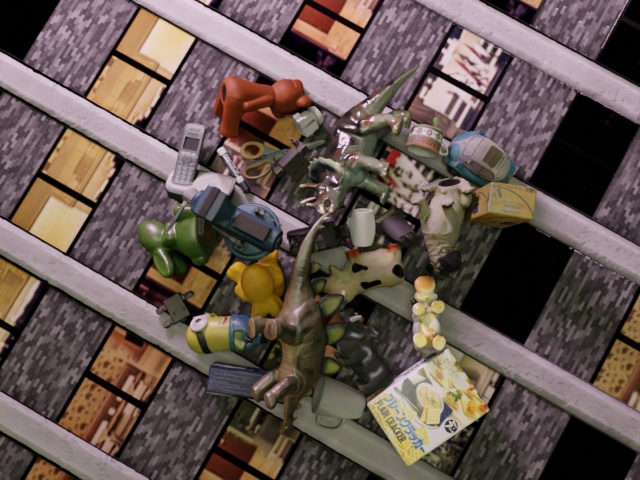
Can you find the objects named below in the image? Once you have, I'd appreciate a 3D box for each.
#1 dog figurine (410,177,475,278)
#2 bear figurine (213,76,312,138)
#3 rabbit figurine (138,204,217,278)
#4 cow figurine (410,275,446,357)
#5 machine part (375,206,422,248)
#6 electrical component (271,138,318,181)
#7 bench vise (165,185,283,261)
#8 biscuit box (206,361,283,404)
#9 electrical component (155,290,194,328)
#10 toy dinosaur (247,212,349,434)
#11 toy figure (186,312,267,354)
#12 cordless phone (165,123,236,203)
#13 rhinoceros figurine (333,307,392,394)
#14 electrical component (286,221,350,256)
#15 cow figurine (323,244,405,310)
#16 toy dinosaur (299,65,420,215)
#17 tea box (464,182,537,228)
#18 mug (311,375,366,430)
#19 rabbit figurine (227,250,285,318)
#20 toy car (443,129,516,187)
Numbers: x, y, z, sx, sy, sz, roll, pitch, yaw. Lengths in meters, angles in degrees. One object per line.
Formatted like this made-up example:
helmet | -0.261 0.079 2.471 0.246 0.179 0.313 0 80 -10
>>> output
dog figurine | 0.288 -0.029 1.202 0.172 0.121 0.190 -33 121 -30
bear figurine | -0.128 -0.306 1.211 0.196 0.131 0.120 -2 48 -29
rabbit figurine | -0.320 0.001 1.192 0.170 0.121 0.159 -2 93 18
cow figurine | 0.236 0.167 1.183 0.068 0.098 0.167 0 67 6
machine part | 0.166 -0.027 1.176 0.084 0.139 0.039 -32 122 -5
electrical component | -0.062 -0.180 1.213 0.102 0.078 0.045 -49 50 6
bench vise | -0.174 -0.029 1.115 0.224 0.240 0.129 15 81 6
biscuit box | -0.142 0.315 1.179 0.203 0.059 0.062 9 85 1
electrical component | -0.320 0.154 1.209 0.094 0.021 0.063 -31 87 -3
toy dinosaur | -0.041 0.178 1.086 0.198 0.105 0.470 -6 107 -39
toy figure | -0.202 0.207 1.177 0.180 0.082 0.089 3 84 -2
cordless phone | -0.256 -0.165 1.205 0.147 0.088 0.184 10 82 1
rhinoceros figurine | 0.089 0.242 1.176 0.112 0.073 0.190 -29 88 -3
electrical component | -0.002 -0.004 1.174 0.134 0.115 0.058 -13 89 0
cow figurine | 0.091 0.082 1.187 0.195 0.085 0.127 -9 82 -3
toy dinosaur | 0.085 -0.216 1.194 0.192 0.131 0.404 15 75 15
tea box | 0.383 -0.072 1.153 0.098 0.169 0.068 9 85 2
mug | 0.041 0.359 1.167 0.107 0.081 0.109 16 81 -7
rabbit figurine | -0.133 0.102 1.139 0.122 0.173 0.162 -14 82 -5
toy car | 0.363 -0.176 1.195 0.162 0.103 0.109 36 88 4
